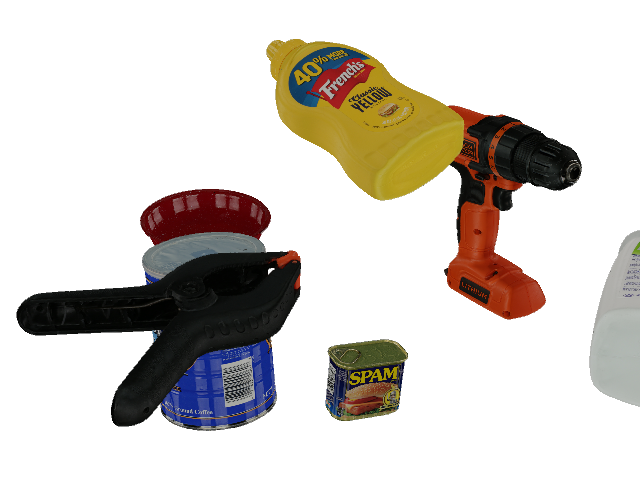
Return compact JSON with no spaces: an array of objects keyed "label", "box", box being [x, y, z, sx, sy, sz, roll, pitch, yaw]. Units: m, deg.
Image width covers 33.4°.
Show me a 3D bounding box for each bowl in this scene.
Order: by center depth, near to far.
[{"label":"bowl","box":[-0.143,-0.006,1.333,0.162,0.055,0.162,1,29,-1]}]

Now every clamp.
[{"label":"clamp","box":[-0.075,0.049,0.615,0.171,0.039,0.120,-17,42,-26]}]

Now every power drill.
[{"label":"power drill","box":[0.174,-0.025,1.005,0.057,0.188,0.185,-16,27,-26]}]

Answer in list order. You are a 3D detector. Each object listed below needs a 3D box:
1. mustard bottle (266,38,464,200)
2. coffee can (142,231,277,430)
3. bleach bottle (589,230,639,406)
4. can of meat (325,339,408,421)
[{"label":"mustard bottle","box":[0.020,-0.113,0.870,0.096,0.058,0.192,-33,53,-22]},{"label":"coffee can","box":[-0.092,0.075,0.908,0.103,0.140,0.103,-3,20,1]},{"label":"bleach bottle","box":[0.252,0.038,0.745,0.103,0.068,0.250,9,20,19]},{"label":"can of meat","box":[0.058,0.182,1.388,0.102,0.084,0.057,-5,25,-22]}]
